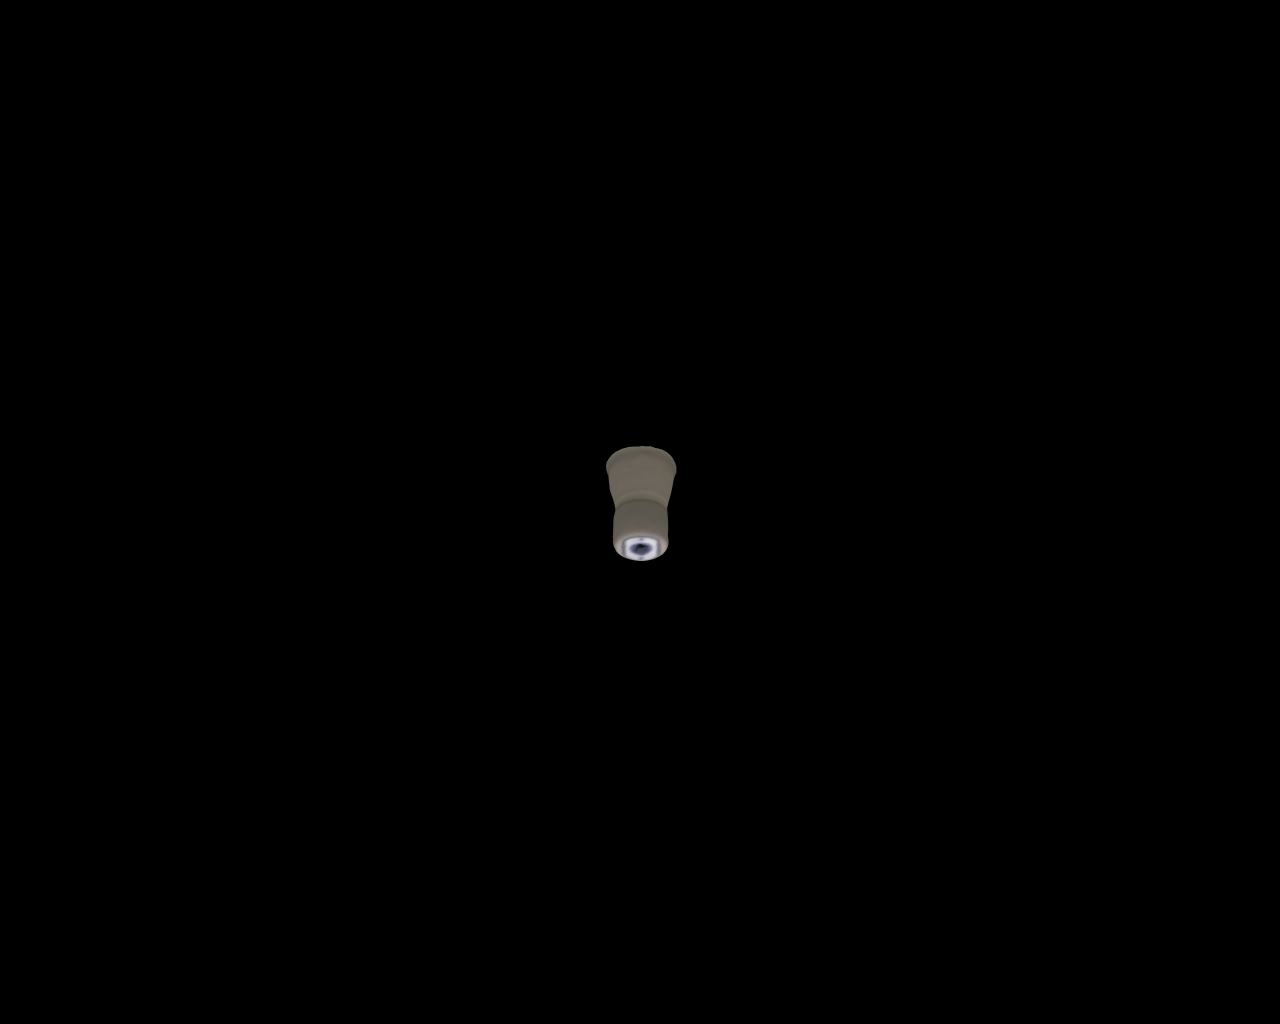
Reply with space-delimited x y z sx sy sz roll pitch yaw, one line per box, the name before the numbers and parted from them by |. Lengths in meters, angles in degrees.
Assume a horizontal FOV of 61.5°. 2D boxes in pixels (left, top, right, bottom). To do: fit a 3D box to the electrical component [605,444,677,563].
electrical component | 0.001 -0.003 0.650 0.044 0.065 0.044 0 -34 0
